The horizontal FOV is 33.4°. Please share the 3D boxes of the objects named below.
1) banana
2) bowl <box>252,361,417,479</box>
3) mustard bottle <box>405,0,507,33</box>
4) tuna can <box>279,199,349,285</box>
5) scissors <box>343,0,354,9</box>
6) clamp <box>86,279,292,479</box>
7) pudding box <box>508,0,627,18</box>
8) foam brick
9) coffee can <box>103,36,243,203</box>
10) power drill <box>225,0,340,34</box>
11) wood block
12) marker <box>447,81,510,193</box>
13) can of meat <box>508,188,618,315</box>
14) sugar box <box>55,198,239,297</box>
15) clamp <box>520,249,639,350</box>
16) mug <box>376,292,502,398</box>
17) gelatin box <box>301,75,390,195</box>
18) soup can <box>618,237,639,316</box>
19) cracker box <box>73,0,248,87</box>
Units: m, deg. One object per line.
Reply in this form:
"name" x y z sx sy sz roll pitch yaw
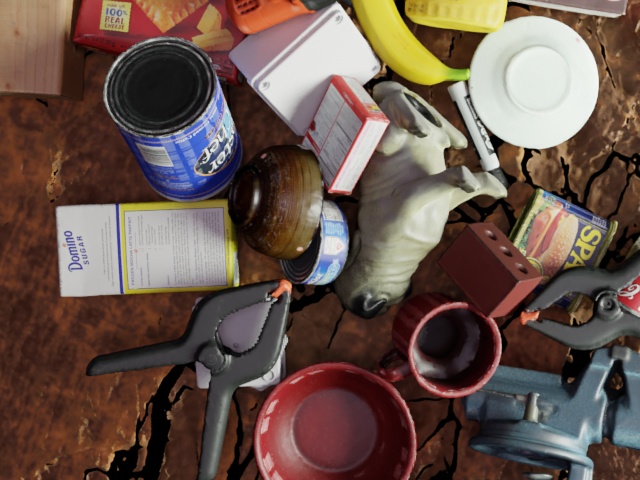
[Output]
"banana" 0.067 -0.223 1.015 0.070 0.037 0.198 -30 93 13
"bowl" 0.015 0.197 1.071 0.162 0.055 0.162 0 94 2
"mustard bottle" 0.143 -0.302 1.028 0.096 0.058 0.192 10 94 14
"tuna can" -0.007 0.001 1.042 0.033 0.086 0.086 5 95 -30
"scissors" -0.005 -0.241 1.022 0.201 0.016 0.096 -32 106 -20
"clamp" -0.098 0.123 1.028 0.210 0.036 0.164 -39 92 5
"pudding box" 0.246 -0.269 1.037 0.113 0.039 0.090 8 94 1
"foam brick" 0.160 0.028 1.009 0.078 0.052 0.051 50 119 23
"coffee can" -0.134 -0.109 0.997 0.103 0.140 0.103 -2 68 5
"power drill" -0.018 -0.295 0.939 0.185 0.057 0.188 -20 82 17
"wood block" -0.277 -0.243 1.032 0.090 0.091 0.206 4 94 1
"marker" 0.159 -0.100 1.062 0.020 0.020 0.121 -23 93 3
"can of meat" 0.230 0.009 1.050 0.084 0.057 0.102 26 95 2
"sugar box" -0.172 0.007 1.070 0.176 0.048 0.093 -1 94 6
"clamp" 0.273 0.049 0.999 0.171 0.039 0.120 -1 80 9
"mug" 0.108 0.103 1.038 0.117 0.081 0.093 -29 104 -7
"gelatin box" 0.022 -0.099 1.009 0.030 0.073 0.089 3 128 -34
"soup can" 0.330 0.030 1.042 0.068 0.068 0.102 34 94 -1
"cracker box" -0.132 -0.272 1.034 0.164 0.072 0.214 14 94 0
